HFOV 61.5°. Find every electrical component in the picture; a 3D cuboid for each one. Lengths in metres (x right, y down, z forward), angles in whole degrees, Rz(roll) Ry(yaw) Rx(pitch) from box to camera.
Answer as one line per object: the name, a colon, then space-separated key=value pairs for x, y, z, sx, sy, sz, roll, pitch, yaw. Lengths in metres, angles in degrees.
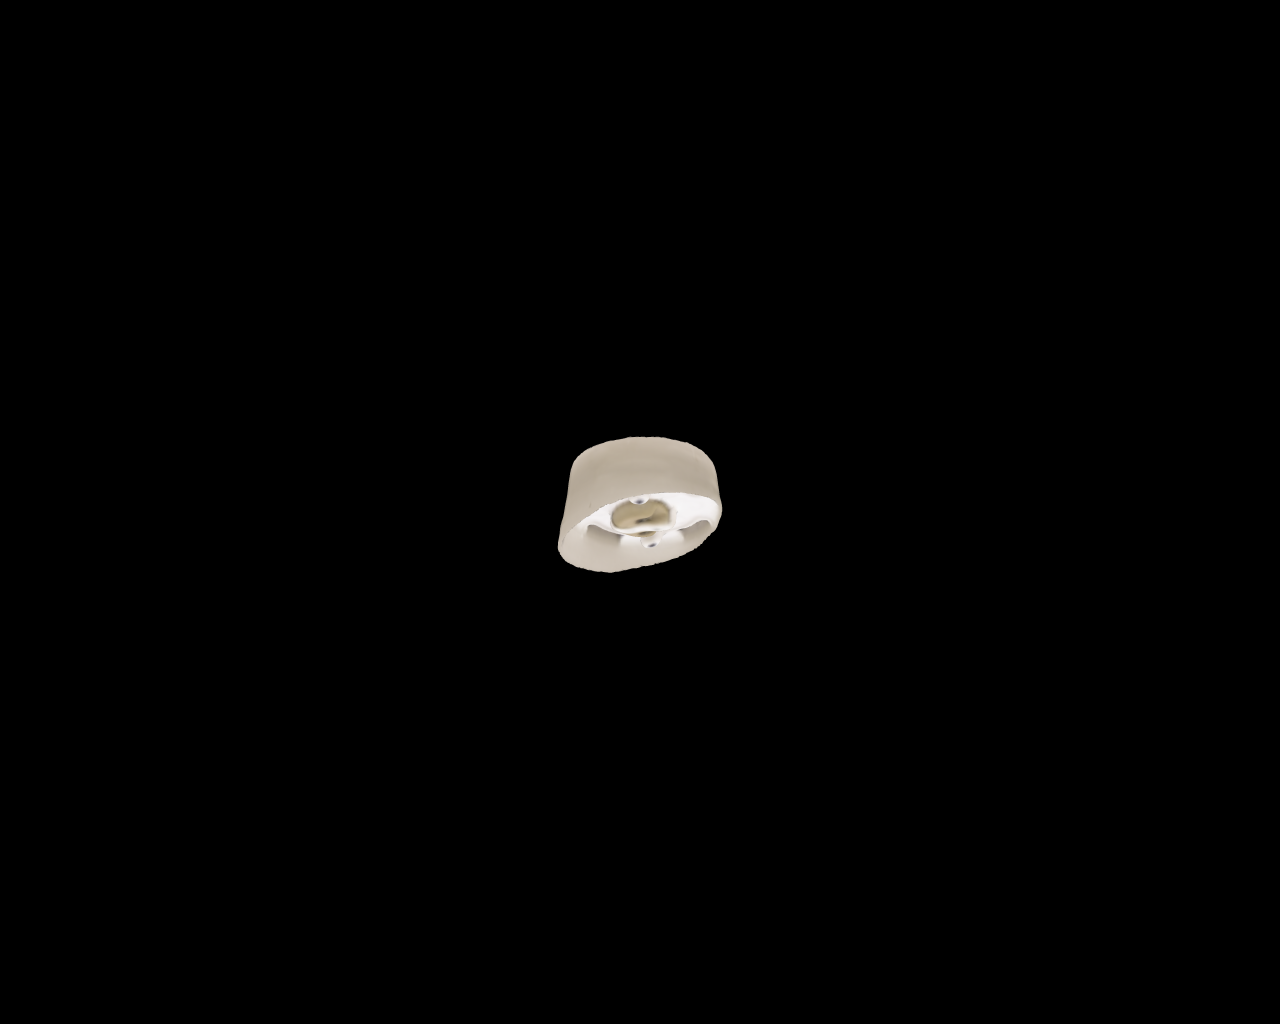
electrical component: x=0.001 y=-0.003 z=0.650 sx=0.099 sy=0.064 sz=0.099 roll=0 pitch=-27 yaw=0
